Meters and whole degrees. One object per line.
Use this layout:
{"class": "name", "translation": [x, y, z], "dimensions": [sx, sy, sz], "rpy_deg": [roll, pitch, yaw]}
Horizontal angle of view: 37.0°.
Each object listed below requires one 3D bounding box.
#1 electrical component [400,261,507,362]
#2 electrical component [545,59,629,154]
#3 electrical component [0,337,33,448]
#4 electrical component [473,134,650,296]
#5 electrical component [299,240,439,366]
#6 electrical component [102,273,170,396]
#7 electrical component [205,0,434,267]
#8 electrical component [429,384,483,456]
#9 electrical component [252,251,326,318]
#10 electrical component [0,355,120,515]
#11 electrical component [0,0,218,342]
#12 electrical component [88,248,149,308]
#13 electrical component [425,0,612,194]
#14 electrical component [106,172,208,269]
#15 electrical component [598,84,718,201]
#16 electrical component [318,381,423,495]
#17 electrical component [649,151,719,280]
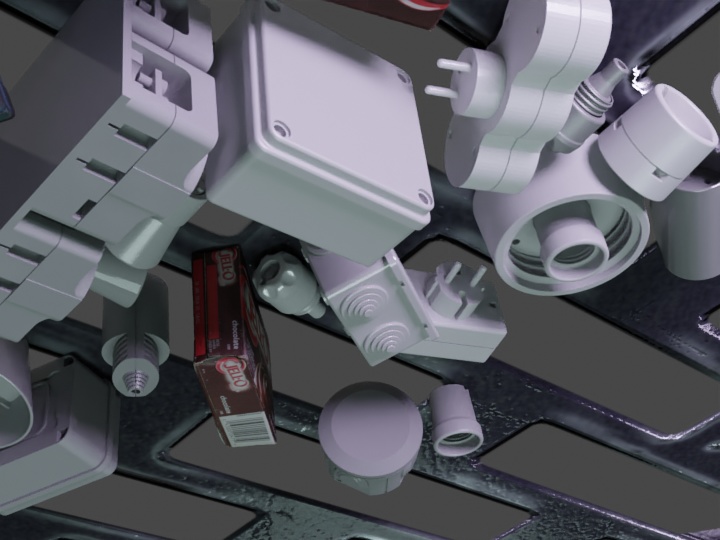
{"class": "electrical component", "translation": [0.061, 0.020, 0.738], "dimensions": [0.083, 0.047, 0.075], "rpy_deg": [8, 138, -21]}
{"class": "electrical component", "translation": [0.129, -0.097, 0.620], "dimensions": [0.035, 0.035, 0.061], "rpy_deg": [21, 130, -32]}
{"class": "electrical component", "translation": [-0.270, 0.073, 0.723], "dimensions": [0.099, 0.064, 0.099], "rpy_deg": [-6, 141, -5]}
{"class": "electrical component", "translation": [0.131, -0.028, 0.684], "dimensions": [0.108, 0.060, 0.108], "rpy_deg": [-6, 141, -5]}
{"class": "electrical component", "translation": [0.000, 0.000, 0.663], "dimensions": [0.048, 0.099, 0.099], "rpy_deg": [-28, 139, 2]}
{"class": "electrical component", "translation": [-0.146, 0.046, 0.701], "dimensions": [0.043, 0.081, 0.043], "rpy_deg": [-6, 141, -5]}
{"class": "electrical component", "translation": [-0.023, -0.071, 0.561], "dimensions": [0.109, 0.108, 0.056], "rpy_deg": [22, 134, -33]}
{"class": "electrical component", "translation": [0.075, 0.120, 0.865], "dimensions": [0.040, 0.046, 0.040], "rpy_deg": [-6, 141, -5]}
{"class": "electrical component", "translation": [-0.043, 0.014, 0.721], "dimensions": [0.035, 0.035, 0.061], "rpy_deg": [-25, 141, 19]}
{"class": "electrical component", "translation": [-0.235, 0.121, 0.779], "dimensions": [0.113, 0.078, 0.057], "rpy_deg": [-23, 137, 16]}
{"class": "electrical component", "translation": [-0.148, -0.055, 0.557], "dimensions": [0.060, 0.105, 0.186], "rpy_deg": [26, 130, -36]}
{"class": "electrical component", "translation": [-0.168, -0.007, 0.666], "dimensions": [0.065, 0.044, 0.044], "rpy_deg": [19, 134, -24]}
{"class": "electrical component", "translation": [0.073, -0.100, 0.589], "dimensions": [0.074, 0.052, 0.138], "rpy_deg": [6, 139, -18]}
{"class": "electrical component", "translation": [-0.119, -0.037, 0.639], "dimensions": [0.044, 0.044, 0.065], "rpy_deg": [26, 125, -36]}
{"class": "electrical component", "translation": [0.178, -0.077, 0.639], "dimensions": [0.055, 0.055, 0.047], "rpy_deg": [20, 129, -31]}
{"class": "electrical component", "translation": [0.008, 0.132, 0.841], "dimensions": [0.080, 0.080, 0.051], "rpy_deg": [-6, 146, -4]}
{"class": "electrical component", "translation": [0.234, -0.043, 0.698], "dimensions": [0.079, 0.044, 0.077], "rpy_deg": [-23, 131, -7]}
